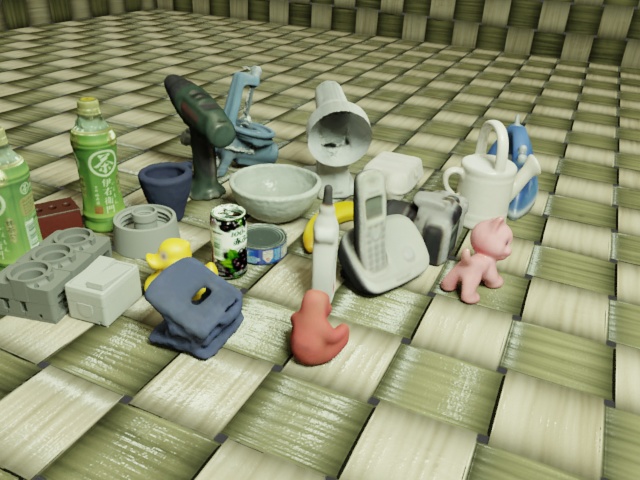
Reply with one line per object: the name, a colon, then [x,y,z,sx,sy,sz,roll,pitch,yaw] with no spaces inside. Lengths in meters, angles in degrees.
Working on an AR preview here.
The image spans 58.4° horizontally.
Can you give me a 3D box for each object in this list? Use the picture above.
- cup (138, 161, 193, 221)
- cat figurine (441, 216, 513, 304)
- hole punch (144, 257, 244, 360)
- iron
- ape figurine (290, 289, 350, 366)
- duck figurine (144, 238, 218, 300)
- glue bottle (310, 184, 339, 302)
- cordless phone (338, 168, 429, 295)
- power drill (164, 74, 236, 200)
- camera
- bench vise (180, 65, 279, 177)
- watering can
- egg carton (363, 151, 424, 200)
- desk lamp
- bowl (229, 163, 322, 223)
cup: [-0.264,-0.085,1.020,0.091,0.095,0.118,14,31,19]
cat figurine: [0.245,0.017,0.863,0.067,0.118,0.128,27,37,37]
hole punch: [-0.156,0.082,0.732,0.101,0.091,0.109,13,30,17]
iron: [0.399,-0.157,1.168,0.118,0.141,0.258,8,29,8]
ape figurine: [-0.005,0.102,0.710,0.077,0.092,0.076,24,35,33]
duck figurine: [-0.198,0.038,0.814,0.105,0.086,0.077,-5,30,-14]
glue bottle: [0.007,0.003,0.807,0.037,0.173,0.078,3,29,1]
cordless phone: [0.099,-0.022,0.849,0.148,0.185,0.093,-22,37,-37]
power drill: [-0.237,-0.194,1.102,0.076,0.208,0.228,-19,35,-33]
camera: [0.172,-0.041,0.977,0.136,0.101,0.143,15,31,21]
bench vise: [-0.178,-0.243,1.185,0.121,0.220,0.208,26,36,36]
watering can: [0.311,-0.124,1.044,0.173,0.194,0.100,-13,33,-27]
egg carton: [0.147,-0.128,1.166,0.107,0.069,0.150,15,31,20]
desk lamp: [0.022,-0.188,1.113,0.118,0.214,0.203,-2,29,-9]
bowl: [-0.081,-0.077,1.045,0.167,0.075,0.167,2,29,-1]
